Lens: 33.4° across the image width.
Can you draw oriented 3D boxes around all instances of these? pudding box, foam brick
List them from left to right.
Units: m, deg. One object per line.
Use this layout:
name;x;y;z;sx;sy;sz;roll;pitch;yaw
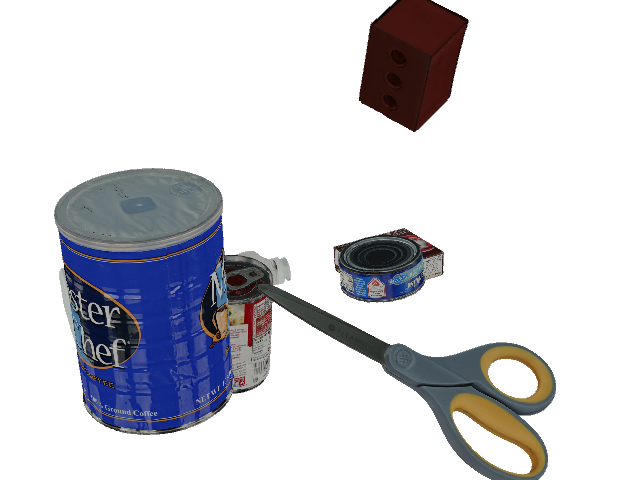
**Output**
pudding box;0.086;0.026;1.355;0.113;0.039;0.090;-17;27;-25
foam brick;0.066;-0.128;0.766;0.053;0.051;0.078;31;-33;18

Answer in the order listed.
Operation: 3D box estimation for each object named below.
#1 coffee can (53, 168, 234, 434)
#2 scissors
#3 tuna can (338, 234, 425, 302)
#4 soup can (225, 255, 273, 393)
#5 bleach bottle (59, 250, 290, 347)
coffee can;-0.110;0.038;0.686;0.103;0.140;0.103;-1;28;0
scissors;0.064;0.065;0.650;0.096;0.202;0.016;-46;-5;-33
tuna can;0.061;0.027;1.067;0.086;0.034;0.086;-6;26;3
soup can;-0.076;0.073;0.923;0.068;0.102;0.068;2;34;-2
bleach bottle;-0.159;0.053;1.202;0.250;0.068;0.103;-12;36;-18
